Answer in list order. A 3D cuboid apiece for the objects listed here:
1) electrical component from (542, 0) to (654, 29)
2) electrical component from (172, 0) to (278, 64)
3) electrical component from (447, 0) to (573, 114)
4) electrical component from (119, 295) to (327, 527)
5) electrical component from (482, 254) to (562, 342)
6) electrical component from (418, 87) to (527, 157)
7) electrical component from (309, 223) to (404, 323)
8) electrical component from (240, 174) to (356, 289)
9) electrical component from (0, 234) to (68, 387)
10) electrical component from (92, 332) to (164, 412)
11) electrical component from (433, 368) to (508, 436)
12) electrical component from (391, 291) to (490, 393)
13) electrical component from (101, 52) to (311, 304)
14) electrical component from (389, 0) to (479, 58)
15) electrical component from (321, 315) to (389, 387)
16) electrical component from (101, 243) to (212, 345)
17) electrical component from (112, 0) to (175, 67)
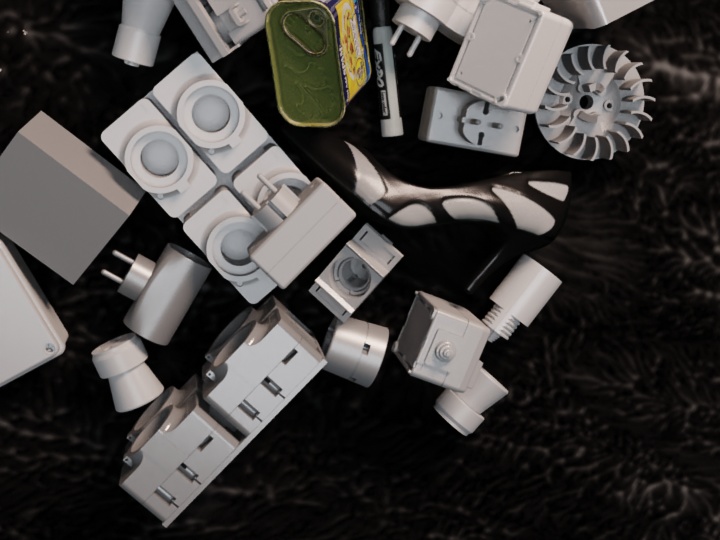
[{"bbox_3d":[0.197,-0.242,0.887,0.078,0.113,0.057,-27,106,-3],"label":"electrical component"},{"bbox_3d":[-0.120,-0.235,0.851,0.063,0.078,0.121,-28,105,16],"label":"electrical component"},{"bbox_3d":[0.126,-0.181,0.866,0.061,0.062,0.096,-1,118,-51],"label":"electrical component"},{"bbox_3d":[-0.120,0.111,0.905,0.060,0.105,0.186,44,91,-13],"label":"electrical component"},{"bbox_3d":[0.139,0.030,0.963,0.043,0.043,0.081,37,93,-13],"label":"electrical component"},{"bbox_3d":[0.100,-0.125,0.912,0.083,0.075,0.047,8,99,-10],"label":"electrical component"},{"bbox_3d":[0.000,0.000,0.919,0.042,0.064,0.081,43,112,4],"label":"electrical component"},{"bbox_3d":[-0.061,-0.043,0.852,0.083,0.047,0.076,-45,103,1],"label":"electrical component"},{"bbox_3d":[-0.315,0.042,0.887,0.109,0.056,0.108,-28,103,-3],"label":"electrical component"},{"bbox_3d":[-0.199,0.087,0.919,0.045,0.045,0.055,-23,103,-4],"label":"electrical component"},{"bbox_3d":[0.099,0.116,0.972,0.045,0.045,0.055,41,92,-13],"label":"electrical component"},{"bbox_3d":[0.074,0.064,0.931,0.061,0.096,0.061,21,97,-12],"label":"electrical component"},{"bbox_3d":[-0.113,-0.075,0.895,0.105,0.060,0.186,-41,104,0],"label":"electrical component"},{"bbox_3d":[0.051,-0.213,0.888,0.138,0.052,0.073,27,95,-29],"label":"electrical component"},{"bbox_3d":[-0.007,0.069,0.942,0.047,0.055,0.055,20,97,-8],"label":"electrical component"},{"bbox_3d":[-0.179,0.012,0.909,0.079,0.043,0.077,30,94,-13],"label":"electrical component"},{"bbox_3d":[-0.178,-0.198,0.873,0.044,0.044,0.065,15,102,-11],"label":"electrical component"}]
